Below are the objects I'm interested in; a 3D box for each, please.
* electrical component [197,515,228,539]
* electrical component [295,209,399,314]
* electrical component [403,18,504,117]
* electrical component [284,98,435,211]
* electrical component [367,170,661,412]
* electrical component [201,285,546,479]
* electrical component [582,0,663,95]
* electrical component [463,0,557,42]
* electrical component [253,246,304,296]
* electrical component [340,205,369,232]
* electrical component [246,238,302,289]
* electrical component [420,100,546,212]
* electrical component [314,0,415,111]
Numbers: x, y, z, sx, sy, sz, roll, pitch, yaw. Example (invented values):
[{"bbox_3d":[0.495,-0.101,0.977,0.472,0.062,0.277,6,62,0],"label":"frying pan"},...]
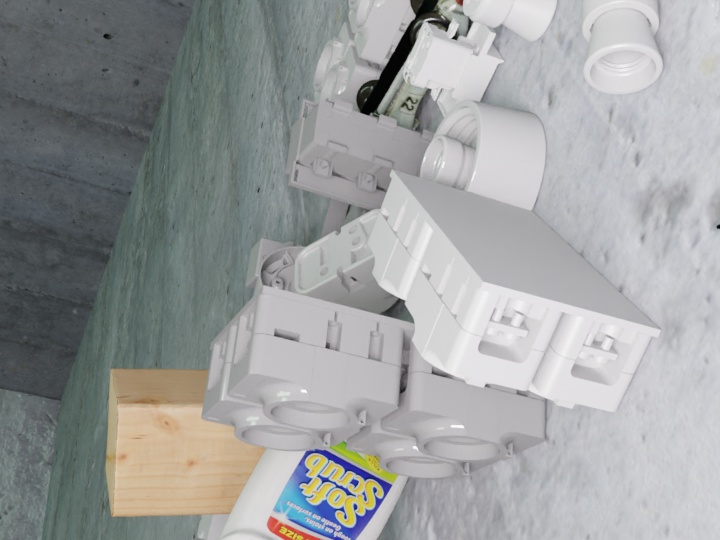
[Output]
[{"bbox_3d":[-0.129,0.243,1.127,0.050,0.056,0.089,174,110,-70],"label":"electrical component"},{"bbox_3d":[0.000,0.000,0.901,0.095,0.059,0.053,-28,41,24],"label":"electrical component"},{"bbox_3d":[0.072,-0.163,0.851,0.042,0.064,0.081,-104,33,-57],"label":"electrical component"},{"bbox_3d":[0.008,-0.094,0.892,0.063,0.121,0.078,-36,42,58],"label":"electrical component"},{"bbox_3d":[0.078,0.010,0.634,0.186,0.105,0.060,-119,47,-64],"label":"electrical component"},{"bbox_3d":[0.008,0.077,0.657,0.105,0.186,0.060,137,143,-58],"label":"electrical component"},{"bbox_3d":[0.153,-0.138,0.629,0.045,0.045,0.055,134,147,-55],"label":"electrical component"},{"bbox_3d":[0.109,-0.196,0.782,0.045,0.055,0.045,-165,90,-71],"label":"electrical component"},{"bbox_3d":[-0.051,0.022,1.013,0.064,0.099,0.099,119,157,-52],"label":"electrical component"},{"bbox_3d":[0.007,-0.026,0.968,0.063,0.042,0.081,-93,26,-50],"label":"electrical component"},{"bbox_3d":[-0.078,-0.007,1.158,0.077,0.066,0.047,141,140,-60],"label":"electrical component"},{"bbox_3d":[0.078,-0.069,0.766,0.108,0.060,0.108,-165,90,-71],"label":"electrical component"},{"bbox_3d":[0.011,-0.224,1.077,0.105,0.060,0.186,-100,31,-52],"label":"electrical component"}]
